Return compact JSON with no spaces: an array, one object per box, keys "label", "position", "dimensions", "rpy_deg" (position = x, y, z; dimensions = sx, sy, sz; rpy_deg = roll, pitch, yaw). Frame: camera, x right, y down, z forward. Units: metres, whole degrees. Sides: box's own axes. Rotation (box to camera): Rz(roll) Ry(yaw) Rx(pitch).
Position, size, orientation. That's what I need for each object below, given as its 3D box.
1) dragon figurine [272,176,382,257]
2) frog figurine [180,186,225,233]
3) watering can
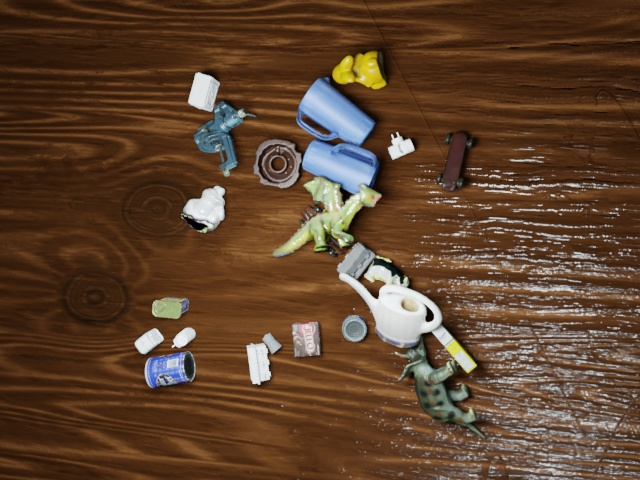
[{"label":"dragon figurine","position":[0.005,-0.084,1.671],"dimensions":[0.409,0.122,0.244],"rpy_deg":[-9,83,23]},{"label":"frog figurine","position":[-0.391,-0.112,1.775],"dimensions":[0.137,0.120,0.163],"rpy_deg":[12,58,13]},{"label":"watering can","position":[0.221,0.227,1.672],"dimensions":[0.349,0.106,0.219],"rpy_deg":[17,128,20]}]
